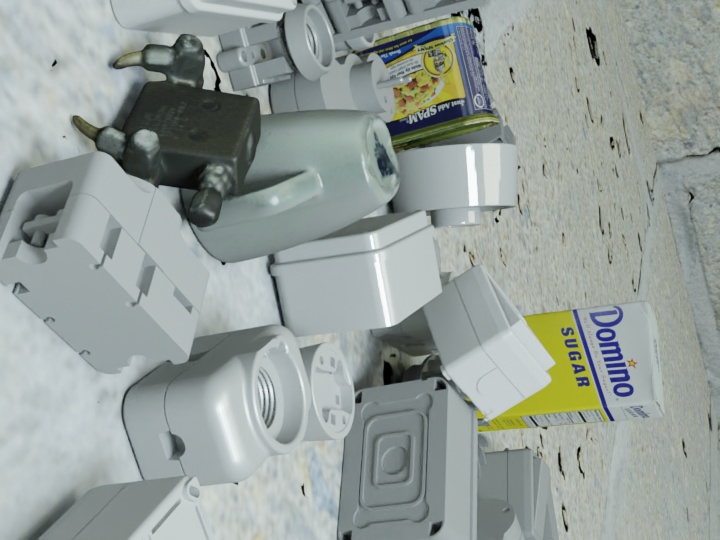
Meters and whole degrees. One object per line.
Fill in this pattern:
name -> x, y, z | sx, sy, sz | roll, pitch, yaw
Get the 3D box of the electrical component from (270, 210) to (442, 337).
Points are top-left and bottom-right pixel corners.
electrical component -> 0.000, 0.000, 0.692 | 0.113, 0.078, 0.057 | -27, 108, -66

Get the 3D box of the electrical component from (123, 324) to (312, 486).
electrical component -> -0.064, 0.066, 0.535 | 0.095, 0.059, 0.053 | -42, 118, -64

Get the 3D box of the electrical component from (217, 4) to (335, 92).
electrical component -> -0.049, -0.137, 0.666 | 0.066, 0.055, 0.048 | -35, 112, -65

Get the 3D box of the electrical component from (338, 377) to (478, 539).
electrical component -> 0.035, 0.136, 0.714 | 0.057, 0.078, 0.113 | 47, 38, -47

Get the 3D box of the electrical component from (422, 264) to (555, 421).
electrical component -> 0.087, 0.043, 0.745 | 0.061, 0.061, 0.096 | 48, 15, -34

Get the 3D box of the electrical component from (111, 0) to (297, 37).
electrical component -> -0.087, -0.173, 0.590 | 0.113, 0.057, 0.078 | -23, 101, -67

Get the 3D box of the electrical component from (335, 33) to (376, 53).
electrical component -> -0.017, -0.174, 0.769 | 0.040, 0.046, 0.040 | -11, 90, -67

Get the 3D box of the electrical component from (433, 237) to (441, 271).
electrical component -> 0.045, -0.009, 0.850 | 0.078, 0.040, 0.040 | 54, 33, -45

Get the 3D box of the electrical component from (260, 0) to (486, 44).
electrical component -> 0.005, -0.203, 0.700 | 0.089, 0.150, 0.061 | -76, 148, -45

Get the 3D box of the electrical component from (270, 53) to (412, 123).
electrical component -> -0.001, -0.125, 0.750 | 0.138, 0.074, 0.052 | -31, 109, -66

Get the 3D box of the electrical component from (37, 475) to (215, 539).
electrical component -> -0.101, 0.131, 0.418 | 0.096, 0.061, 0.061 | -47, 123, -63

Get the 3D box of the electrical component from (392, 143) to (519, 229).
electrical component -> 0.076, -0.065, 0.868 | 0.108, 0.108, 0.060 | -3, 89, -67

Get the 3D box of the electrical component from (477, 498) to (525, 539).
electrical component -> 0.090, 0.226, 0.835 | 0.138, 0.052, 0.073 | -64, 138, -55

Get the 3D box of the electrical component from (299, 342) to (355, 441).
electrical component -> -0.036, 0.072, 0.615 | 0.055, 0.047, 0.055 | -11, 90, -67

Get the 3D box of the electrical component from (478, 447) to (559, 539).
electrical component -> 0.140, 0.201, 0.952 | 0.061, 0.061, 0.096 | 51, 35, -48

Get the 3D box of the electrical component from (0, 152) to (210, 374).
electrical component -> -0.111, -0.004, 0.469 | 0.089, 0.050, 0.055 | 56, 32, -44

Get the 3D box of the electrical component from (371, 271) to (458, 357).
electrical component -> 0.051, 0.032, 0.826 | 0.089, 0.056, 0.050 | 31, 52, -61
